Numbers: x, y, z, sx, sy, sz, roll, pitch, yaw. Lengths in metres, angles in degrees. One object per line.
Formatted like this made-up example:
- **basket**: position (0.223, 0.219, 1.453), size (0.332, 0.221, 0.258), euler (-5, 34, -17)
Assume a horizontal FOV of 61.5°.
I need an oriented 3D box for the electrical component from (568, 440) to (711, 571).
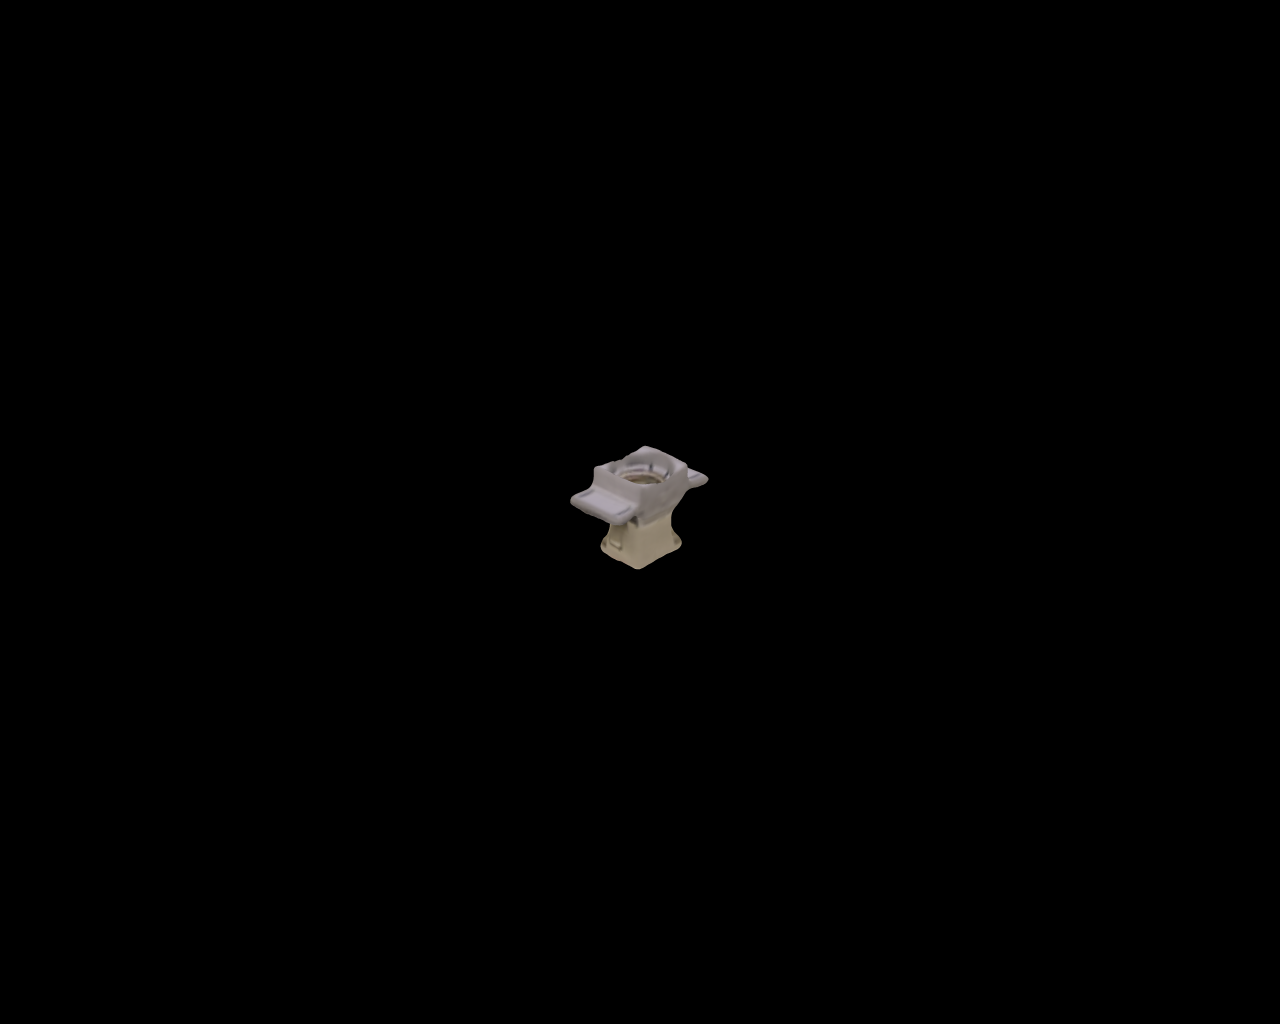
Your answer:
- **electrical component**: position (0.001, -0.003, 0.650), size (0.081, 0.063, 0.042), euler (-25, 37, -38)
